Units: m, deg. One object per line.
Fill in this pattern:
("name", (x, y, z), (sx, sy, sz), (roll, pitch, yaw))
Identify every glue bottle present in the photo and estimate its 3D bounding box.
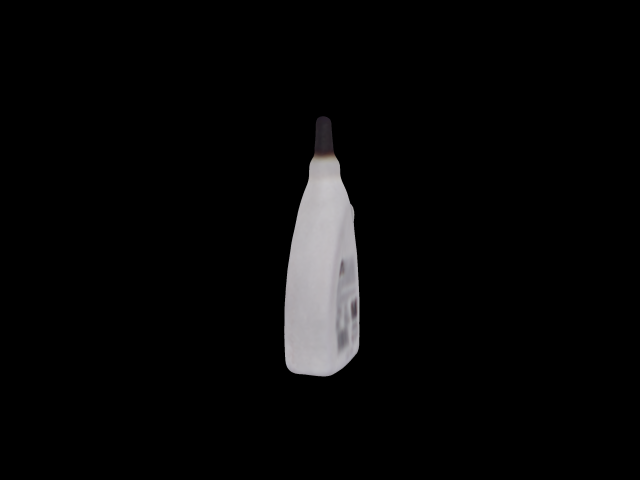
("glue bottle", (0.004, 0.001, 0.400), (0.037, 0.173, 0.078), (1, 4, 20))
